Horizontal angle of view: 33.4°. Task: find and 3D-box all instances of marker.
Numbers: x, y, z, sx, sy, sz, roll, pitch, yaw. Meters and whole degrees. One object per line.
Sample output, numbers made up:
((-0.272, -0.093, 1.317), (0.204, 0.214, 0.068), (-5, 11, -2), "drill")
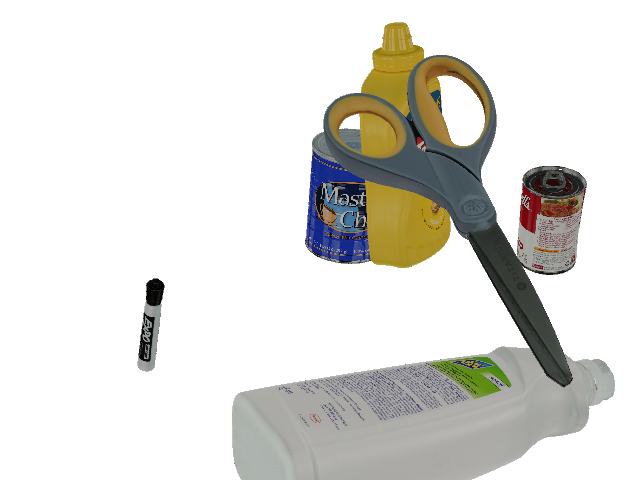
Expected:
((-0.179, 0.089, 1.129), (0.020, 0.121, 0.020), (8, 36, -6), "marker")

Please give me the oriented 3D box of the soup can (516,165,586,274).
((0.253, -0.022, 1.174), (0.068, 0.102, 0.068), (-1, 33, 1), "soup can")

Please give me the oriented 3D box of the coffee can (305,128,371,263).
((0.036, -0.056, 1.336), (0.103, 0.140, 0.103), (4, 28, -2), "coffee can")

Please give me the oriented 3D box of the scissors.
((0.051, -0.015, 0.499), (0.096, 0.201, 0.016), (-6, -40, 4), "scissors")

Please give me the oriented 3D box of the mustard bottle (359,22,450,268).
((0.068, -0.081, 0.870), (0.058, 0.191, 0.096), (9, 27, 32), "mustard bottle")

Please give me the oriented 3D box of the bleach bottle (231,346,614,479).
((0.078, 0.113, 0.659), (0.250, 0.068, 0.103), (-8, 23, -23), "bleach bottle")
